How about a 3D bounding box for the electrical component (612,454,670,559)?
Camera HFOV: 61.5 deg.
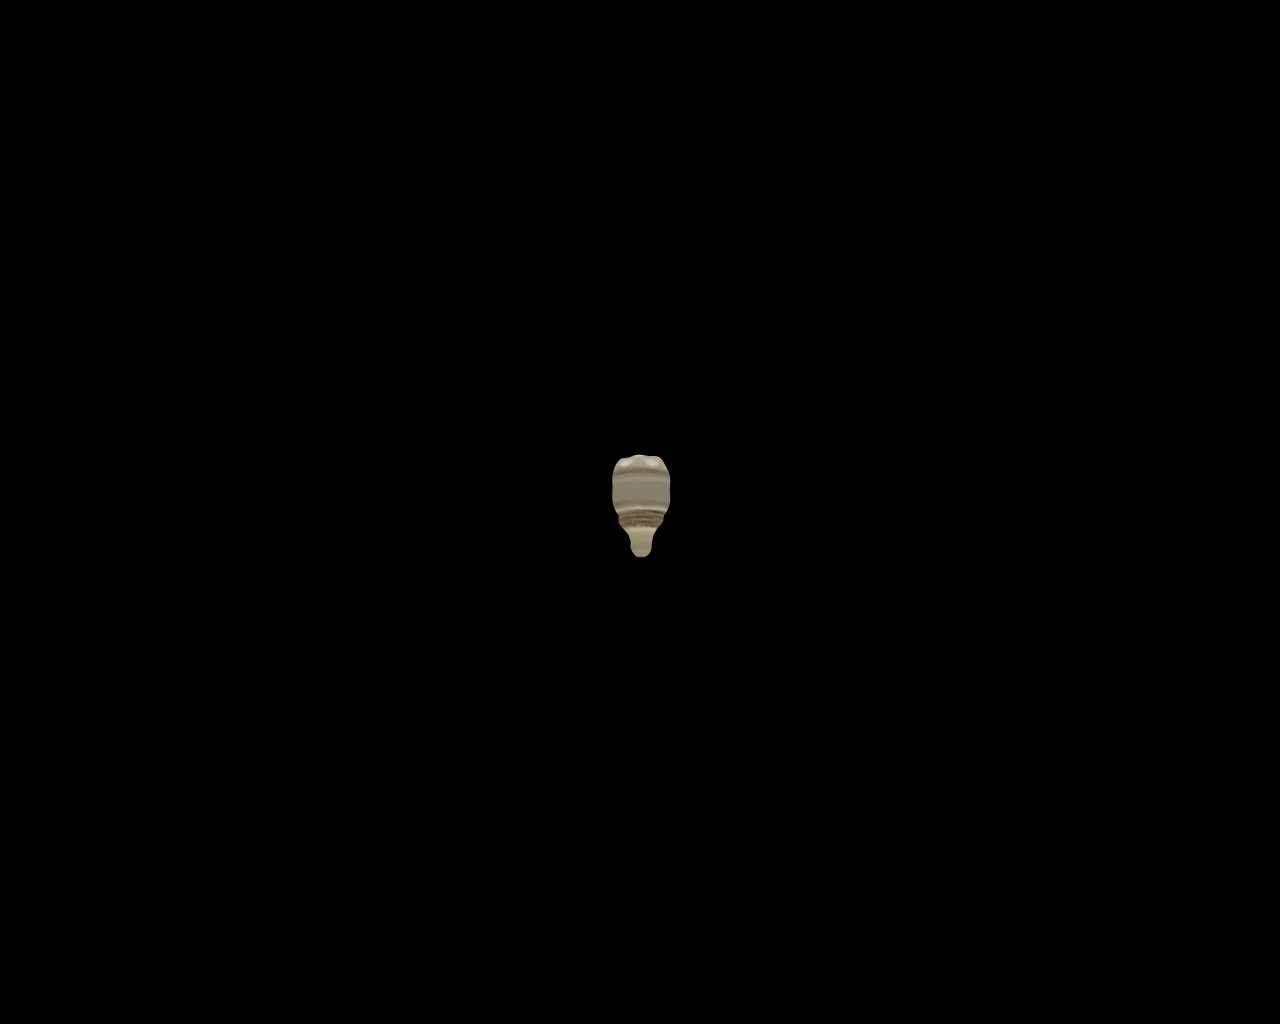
[{"bbox_3d":[0.001,-0.003,0.650,0.035,0.061,0.035,0,-9,0],"label":"electrical component"}]
